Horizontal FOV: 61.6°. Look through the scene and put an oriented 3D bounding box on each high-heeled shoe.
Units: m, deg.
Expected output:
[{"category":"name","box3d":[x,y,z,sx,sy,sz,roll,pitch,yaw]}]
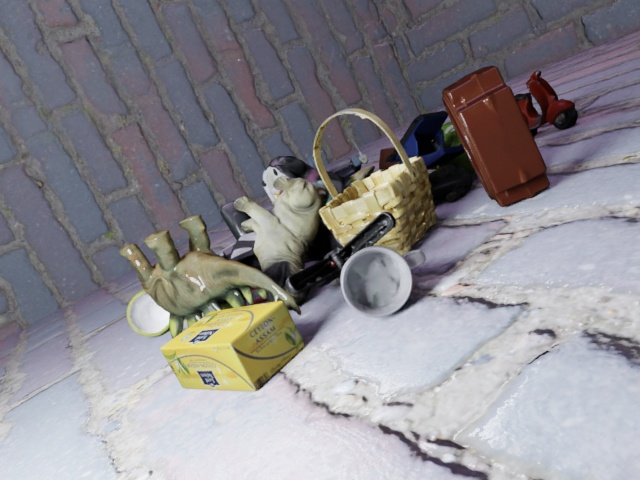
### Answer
[{"category":"high-heeled shoe","box3d":[-0.041,0.022,0.946,0.249,0.086,0.145,8,41,32]}]

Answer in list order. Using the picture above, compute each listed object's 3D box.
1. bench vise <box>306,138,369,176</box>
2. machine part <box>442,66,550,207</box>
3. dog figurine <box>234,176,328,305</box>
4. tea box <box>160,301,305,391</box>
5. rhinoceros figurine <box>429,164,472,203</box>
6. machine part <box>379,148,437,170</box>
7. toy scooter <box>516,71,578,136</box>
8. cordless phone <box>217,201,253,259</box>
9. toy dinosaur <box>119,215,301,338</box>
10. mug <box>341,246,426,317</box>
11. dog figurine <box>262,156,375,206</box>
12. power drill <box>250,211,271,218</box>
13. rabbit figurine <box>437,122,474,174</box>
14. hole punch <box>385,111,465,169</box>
[{"category":"bench vise","box3d":[0.010,-0.148,1.351,0.241,0.129,0.223,-27,-14,-1]},{"category":"machine part","box3d":[0.267,-0.162,0.839,0.087,0.201,0.201,-28,10,15]},{"category":"dog figurine","box3d":[-0.034,0.006,0.869,0.172,0.191,0.121,-30,-25,-1]},{"category":"tea box","box3d":[-0.114,0.135,0.681,0.170,0.068,0.098,-14,15,44]},{"category":"rhinoceros figurine","box3d":[0.201,-0.102,1.057,0.190,0.073,0.112,-17,15,38]},{"category":"machine part","box3d":[0.233,-0.198,1.302,0.179,0.056,0.179,-1,6,0]},{"category":"toy scooter","box3d":[0.466,-0.294,1.182,0.075,0.135,0.184,-34,11,-27]},{"category":"cordless phone","box3d":[-0.174,0.013,1.074,0.146,0.184,0.088,-30,-17,-17]},{"category":"toy dinosaur","box3d":[-0.193,0.065,0.845,0.105,0.198,0.472,-32,12,-34]},{"category":"mug","box3d":[0.074,0.040,0.663,0.109,0.080,0.107,-33,2,-2]},{"category":"dog figurine","box3d":[0.012,-0.116,1.130,0.219,0.191,0.108,-26,-18,-34]},{"category":"power drill","box3d":[-0.080,-0.039,1.226,0.232,0.086,0.207,0,-2,-1]},{"category":"rabbit figurine","box3d":[0.304,-0.175,1.129,0.159,0.121,0.170,-11,29,24]},{"category":"hole punch","box3d":[0.211,-0.171,1.025,0.142,0.092,0.115,-25,-21,-42]}]
